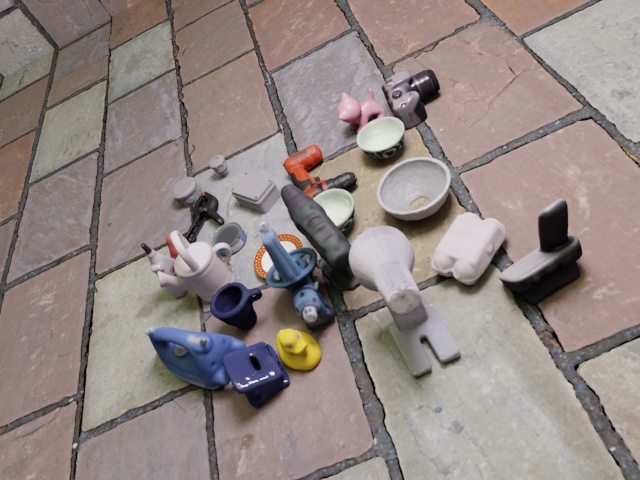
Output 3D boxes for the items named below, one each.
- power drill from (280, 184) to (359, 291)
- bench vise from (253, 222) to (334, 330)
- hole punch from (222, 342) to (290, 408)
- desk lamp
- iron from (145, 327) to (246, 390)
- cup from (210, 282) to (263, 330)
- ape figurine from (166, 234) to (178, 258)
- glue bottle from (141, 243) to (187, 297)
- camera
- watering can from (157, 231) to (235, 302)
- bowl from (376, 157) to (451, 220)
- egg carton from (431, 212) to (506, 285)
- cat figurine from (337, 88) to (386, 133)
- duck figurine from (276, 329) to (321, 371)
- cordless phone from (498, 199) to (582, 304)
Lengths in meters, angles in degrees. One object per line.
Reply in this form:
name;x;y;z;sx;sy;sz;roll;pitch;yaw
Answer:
power drill;0.011;0.004;1.192;0.075;0.209;0.228;-37;45;-4
bench vise;-0.046;0.065;1.164;0.121;0.220;0.206;-41;46;-8
hole punch;-0.128;0.256;1.138;0.101;0.091;0.108;-37;45;-4
desk lamp;0.149;0.102;1.030;0.118;0.214;0.202;-29;45;4
iron;-0.293;0.225;1.218;0.257;0.142;0.119;4;56;31
cup;-0.167;0.148;1.248;0.117;0.095;0.091;-22;46;11
ape figurine;-0.358;0.017;1.464;0.076;0.092;0.077;-31;45;2
glue bottle;-0.376;0.063;1.377;0.037;0.174;0.078;-16;47;17
camera;0.238;-0.381;1.470;0.136;0.101;0.143;-26;45;7
watering can;-0.291;0.058;1.320;0.100;0.195;0.173;29;70;41
bowl;0.214;-0.101;1.265;0.167;0.075;0.167;-15;48;17
egg carton;0.293;0.016;1.128;0.107;0.070;0.150;19;64;38
cat figurine;0.098;-0.344;1.503;0.128;0.118;0.067;-39;45;-6
duck figurine;-0.055;0.207;1.144;0.104;0.086;0.077;25;68;40
cordless phone;0.379;0.013;1.002;0.147;0.186;0.094;-35;45;-3
